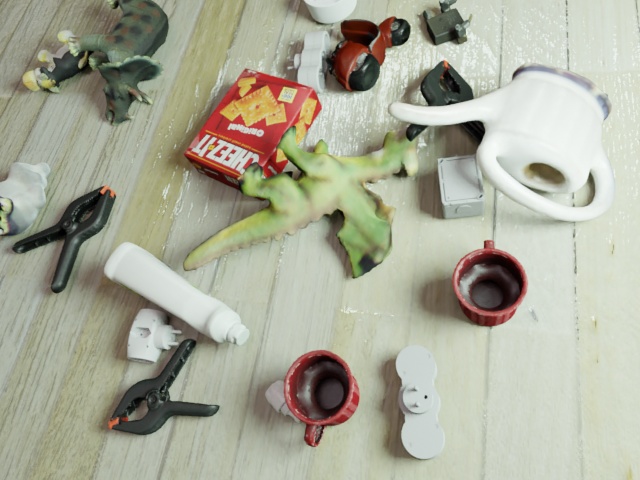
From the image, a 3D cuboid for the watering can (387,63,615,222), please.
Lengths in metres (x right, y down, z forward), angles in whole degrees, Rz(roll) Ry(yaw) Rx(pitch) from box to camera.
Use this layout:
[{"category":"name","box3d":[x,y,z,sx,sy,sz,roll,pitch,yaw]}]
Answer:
[{"category":"watering can","box3d":[0.285,-0.170,0.749,0.347,0.102,0.228,30,68,-1]}]

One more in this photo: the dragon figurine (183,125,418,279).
[{"category":"dragon figurine","box3d":[0.002,-0.041,0.812,0.245,0.120,0.413,37,79,20]}]

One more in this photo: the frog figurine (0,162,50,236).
[{"category":"frog figurine","box3d":[-0.601,-0.084,1.020,0.137,0.121,0.163,-13,26,19]}]
